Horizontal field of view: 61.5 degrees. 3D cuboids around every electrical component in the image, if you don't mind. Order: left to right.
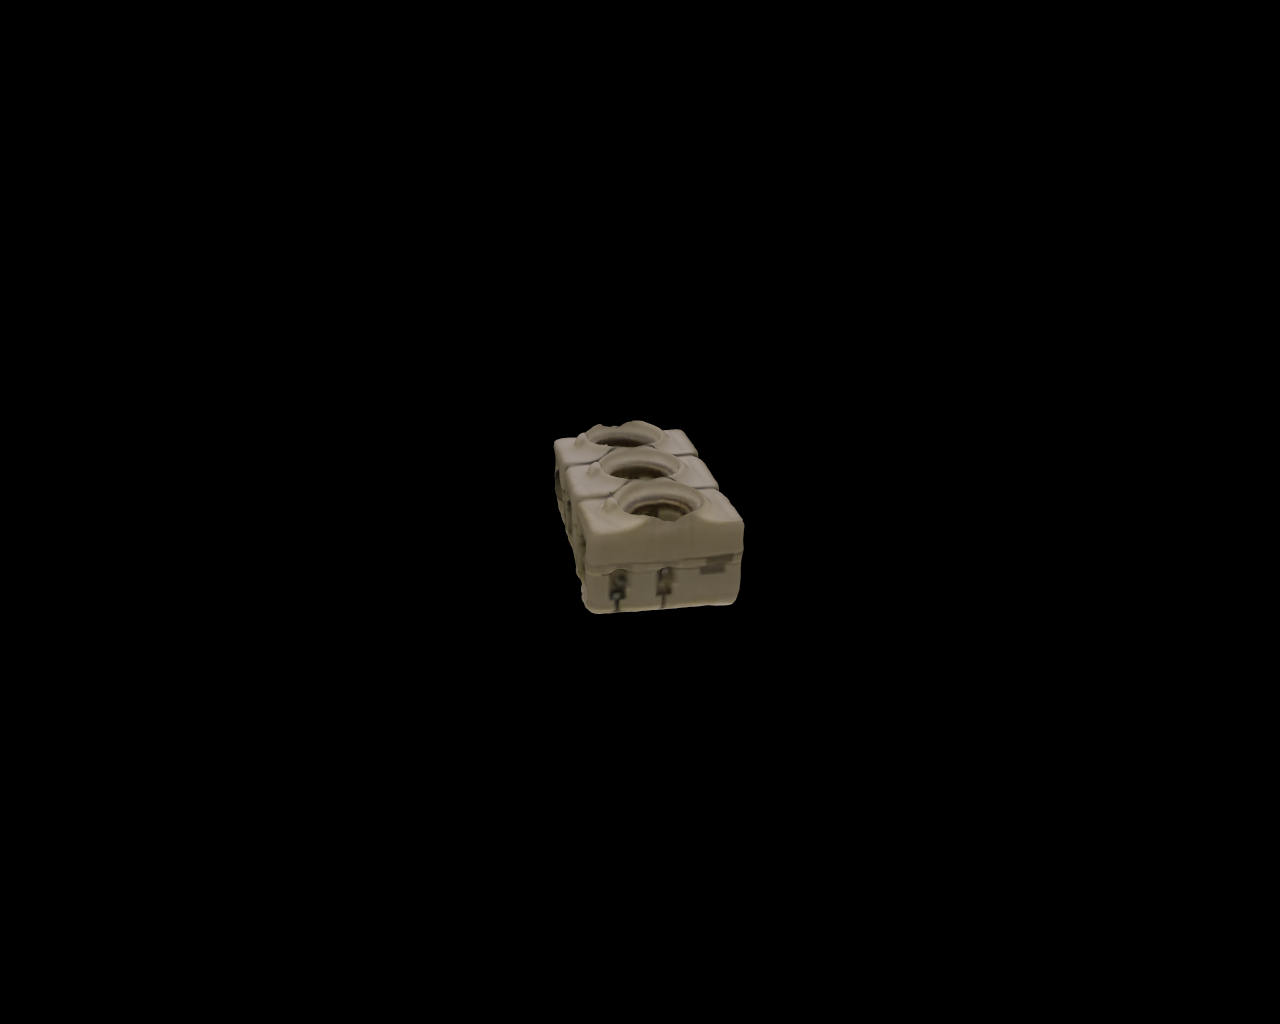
[{"bbox_3d":[0.001,-0.003,0.650,0.089,0.061,0.150,-5,25,-10],"label":"electrical component"}]
